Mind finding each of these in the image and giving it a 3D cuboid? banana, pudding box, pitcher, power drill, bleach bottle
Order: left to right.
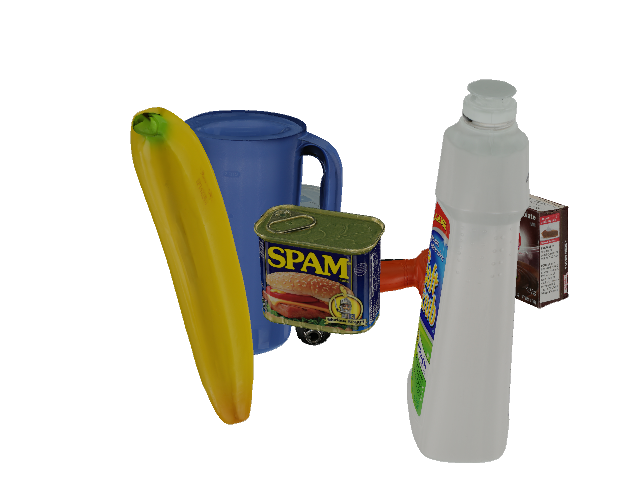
[{"bbox_3d":[-0.068,0.006,0.558,0.037,0.198,0.069,-6,35,12],"label":"banana"},{"bbox_3d":[-0.072,-0.008,1.103,0.144,0.243,0.149,-10,22,-28],"label":"pitcher"},{"bbox_3d":[0.058,0.059,1.234,0.187,0.057,0.184,-2,28,-1],"label":"power drill"},{"bbox_3d":[0.096,0.017,0.680,0.068,0.251,0.102,1,30,0],"label":"bleach bottle"},{"bbox_3d":[0.177,0.002,0.974,0.039,0.090,0.114,-14,19,-27],"label":"pudding box"}]

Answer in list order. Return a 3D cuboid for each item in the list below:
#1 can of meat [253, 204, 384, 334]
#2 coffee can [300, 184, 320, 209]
[{"bbox_3d":[0.000,0.025,0.865,0.102,0.084,0.057,9,31,18],"label":"can of meat"},{"bbox_3d":[-0.029,0.005,1.492,0.103,0.140,0.103,3,25,-2],"label":"coffee can"}]
